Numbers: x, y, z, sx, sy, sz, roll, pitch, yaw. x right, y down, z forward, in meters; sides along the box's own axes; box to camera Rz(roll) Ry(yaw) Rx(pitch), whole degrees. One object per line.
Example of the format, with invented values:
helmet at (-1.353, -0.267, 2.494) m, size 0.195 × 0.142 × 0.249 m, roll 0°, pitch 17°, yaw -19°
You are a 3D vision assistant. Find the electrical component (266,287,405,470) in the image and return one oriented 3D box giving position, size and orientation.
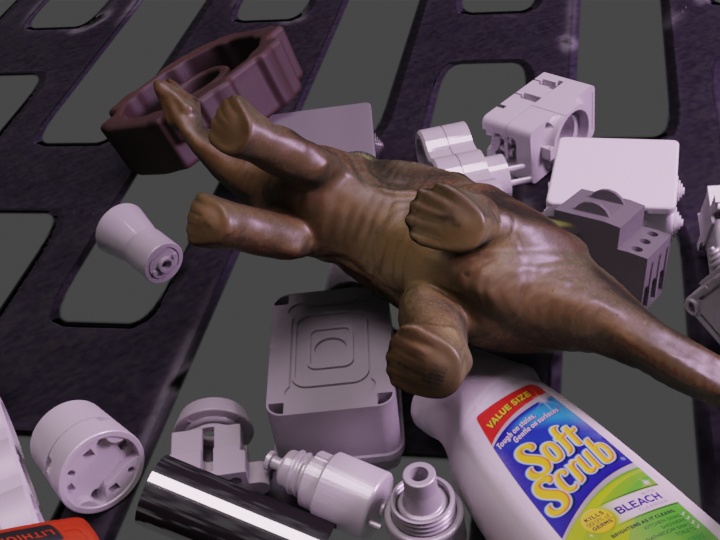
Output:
electrical component at (-0.015, 0.068, 0.666) m, size 0.078 × 0.057 × 0.113 m, roll -6°, pitch 37°, yaw 3°

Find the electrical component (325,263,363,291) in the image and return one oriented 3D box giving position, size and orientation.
electrical component at (0.000, 0.000, 0.762) m, size 0.043 × 0.043 × 0.081 m, roll -2°, pitch 38°, yaw 9°

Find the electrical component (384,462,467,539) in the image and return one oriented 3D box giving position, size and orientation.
electrical component at (0.034, 0.129, 0.573) m, size 0.043 × 0.062 × 0.043 m, roll -6°, pitch 38°, yaw 4°

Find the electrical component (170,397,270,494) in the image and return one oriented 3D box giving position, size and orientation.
electrical component at (-0.087, 0.110, 0.638) m, size 0.066 × 0.048 × 0.055 m, roll -8°, pitch 45°, yaw 1°

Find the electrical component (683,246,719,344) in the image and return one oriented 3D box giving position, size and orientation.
electrical component at (0.248, 0.019, 0.642) m, size 0.061 × 0.061 × 0.096 m, roll -33°, pitch 78°, yaw -29°

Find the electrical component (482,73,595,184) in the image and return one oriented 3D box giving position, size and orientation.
electrical component at (0.150, -0.115, 0.875) m, size 0.056 × 0.050 × 0.089 m, roll 25°, pitch 49°, yaw 36°

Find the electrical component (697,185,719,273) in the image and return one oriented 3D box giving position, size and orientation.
electrical component at (0.293, -0.022, 0.710) m, size 0.121 × 0.078 × 0.063 m, roll -3°, pitch 67°, yaw 7°

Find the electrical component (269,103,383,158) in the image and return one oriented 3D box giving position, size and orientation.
electrical component at (-0.030, -0.090, 0.879) m, size 0.100 × 0.048 × 0.099 m, roll -7°, pitch 38°, yaw 3°

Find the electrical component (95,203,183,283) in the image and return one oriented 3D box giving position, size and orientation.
electrical component at (-0.166, -0.018, 0.822) m, size 0.044 × 0.044 × 0.065 m, roll -33°, pitch 49°, yaw -28°

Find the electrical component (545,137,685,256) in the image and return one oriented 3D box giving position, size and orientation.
electrical component at (0.186, -0.053, 0.789) m, size 0.100 × 0.048 × 0.099 m, roll 4°, pitch 39°, yaw 16°

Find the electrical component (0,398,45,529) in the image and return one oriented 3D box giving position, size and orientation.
electrical component at (-0.230, 0.135, 0.626) m, size 0.074 × 0.052 × 0.138 m, roll -22°, pitch 39°, yaw -16°

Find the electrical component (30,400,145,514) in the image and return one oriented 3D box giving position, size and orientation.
electrical component at (-0.165, 0.110, 0.646) m, size 0.055 × 0.055 × 0.047 m, roll -31°, pitch 39°, yaw -26°

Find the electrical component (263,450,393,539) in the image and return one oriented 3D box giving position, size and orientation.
electrical component at (-0.018, 0.121, 0.605) m, size 0.078 × 0.040 × 0.040 m, roll 19°, pitch 45°, yaw 19°

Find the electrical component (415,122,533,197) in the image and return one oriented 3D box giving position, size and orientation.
electrical component at (0.094, -0.067, 0.822) m, size 0.074 × 0.052 × 0.138 m, roll -12°, pitch 38°, yaw -5°
